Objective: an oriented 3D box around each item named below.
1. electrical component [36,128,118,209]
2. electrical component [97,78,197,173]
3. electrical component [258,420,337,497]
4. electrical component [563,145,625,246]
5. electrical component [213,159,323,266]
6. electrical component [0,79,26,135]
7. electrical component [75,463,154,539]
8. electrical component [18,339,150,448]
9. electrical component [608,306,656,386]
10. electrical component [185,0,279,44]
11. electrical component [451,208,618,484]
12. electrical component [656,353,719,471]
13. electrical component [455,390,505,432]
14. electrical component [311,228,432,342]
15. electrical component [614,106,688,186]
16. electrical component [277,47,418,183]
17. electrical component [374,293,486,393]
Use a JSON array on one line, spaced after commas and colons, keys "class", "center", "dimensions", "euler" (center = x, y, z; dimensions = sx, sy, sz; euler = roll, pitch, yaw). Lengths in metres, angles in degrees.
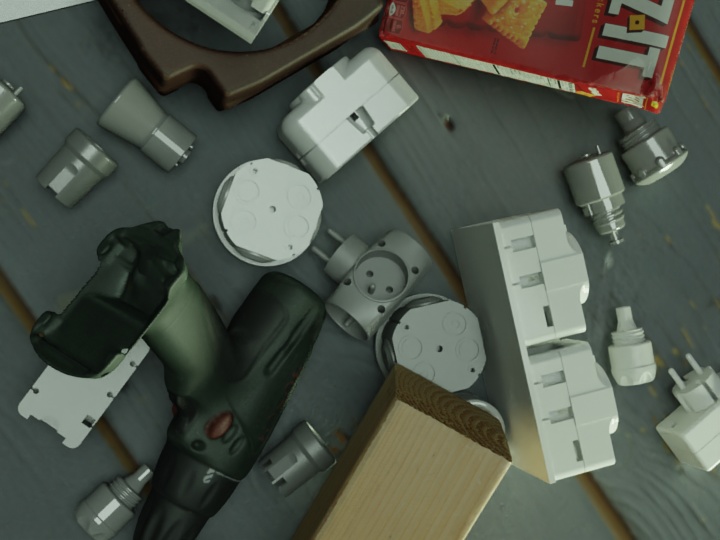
[{"class": "electrical component", "center": [-0.204, -0.072, 0.772], "dimensions": [0.040, 0.040, 0.046], "euler": [43, 88, -8]}, {"class": "electrical component", "center": [-0.152, -0.102, 0.782], "dimensions": [0.065, 0.044, 0.044], "euler": [39, 83, -13]}, {"class": "electrical component", "center": [-0.047, 0.141, 0.801], "dimensions": [0.046, 0.040, 0.040], "euler": [-38, 96, -4]}, {"class": "electrical component", "center": [0.189, -0.058, 0.847], "dimensions": [0.040, 0.040, 0.078], "euler": [-21, 94, -10]}, {"class": "electrical component", "center": [-0.067, -0.043, 0.792], "dimensions": [0.080, 0.051, 0.080], "euler": [0, 90, -11]}, {"class": "electrical component", "center": [-0.272, -0.106, 0.758], "dimensions": [0.040, 0.040, 0.078], "euler": [44, 83, -8]}, {"class": "electrical component", "center": [-0.175, 0.165, 0.778], "dimensions": [0.061, 0.035, 0.035], "euler": [-44, 97, -11]}, {"class": "electrical component", "center": [-0.194, 0.074, 0.764], "dimensions": [0.050, 0.056, 0.089], "euler": [37, 83, -9]}, {"class": "electrical component", "center": [0.214, 0.059, 0.854], "dimensions": [0.035, 0.035, 0.061], "euler": [-10, 89, -11]}, {"class": "electrical component", "center": [-0.101, -0.210, 0.685], "dimensions": [0.121, 0.063, 0.078], "euler": [32, 43, -10]}, {"class": "electrical component", "center": [0.130, 0.052, 0.802], "dimensions": [0.060, 0.105, 0.186], "euler": [-13, 92, -11]}, {"class": "electrical component", "center": [0.276, 0.102, 0.859], "dimensions": [0.083, 0.047, 0.075], "euler": [-38, 96, -9]}, {"class": "electrical component", "center": [0.080, 0.121, 0.821], "dimensions": [0.055, 0.047, 0.055], "euler": [0, 90, -11]}, {"class": "electrical component", "center": [0.000, 0.000, 0.806], "dimensions": [0.079, 0.044, 0.077], "euler": [39, 71, 9]}, {"class": "electrical component", "center": [0.226, -0.102, 0.854], "dimensions": [0.048, 0.048, 0.062], "euler": [-33, 88, -10]}, {"class": "electrical component", "center": [-0.013, -0.118, 0.802], "dimensions": [0.095, 0.054, 0.059], "euler": [-42, 97, -8]}, {"class": "electrical component", "center": [0.054, 0.058, 0.814], "dimensions": [0.080, 0.051, 0.080], "euler": [0, 90, -11]}]
